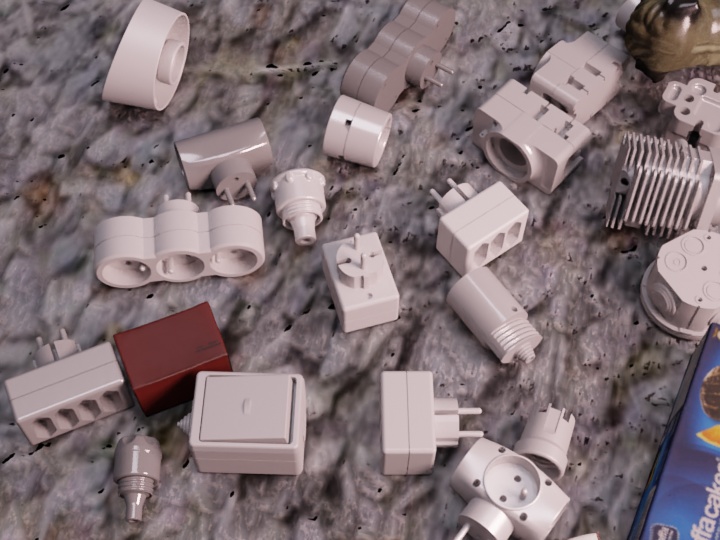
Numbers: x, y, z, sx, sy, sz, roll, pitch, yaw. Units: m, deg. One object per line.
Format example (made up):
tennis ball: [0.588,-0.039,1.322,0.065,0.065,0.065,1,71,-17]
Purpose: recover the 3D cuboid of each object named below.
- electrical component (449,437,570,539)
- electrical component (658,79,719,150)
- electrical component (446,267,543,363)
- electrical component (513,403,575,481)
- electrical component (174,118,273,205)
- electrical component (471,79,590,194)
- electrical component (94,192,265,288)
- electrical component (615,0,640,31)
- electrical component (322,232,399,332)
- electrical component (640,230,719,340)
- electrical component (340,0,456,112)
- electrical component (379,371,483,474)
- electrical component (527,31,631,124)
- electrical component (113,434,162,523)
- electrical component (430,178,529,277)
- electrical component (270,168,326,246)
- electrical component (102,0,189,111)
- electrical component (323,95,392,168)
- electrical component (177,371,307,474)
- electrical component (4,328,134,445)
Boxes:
electrical component: [0.097,0.173,0.773,0.077,0.044,0.079,34,64,18]
electrical component: [0.300,-0.126,0.948,0.078,0.057,0.058,26,62,15]
electrical component: [0.110,0.041,0.854,0.043,0.043,0.081,-30,64,-17]
electrical component: [0.139,0.128,0.805,0.040,0.040,0.046,19,55,11]
electrical component: [-0.113,-0.087,0.930,0.077,0.044,0.079,-18,61,-11]
electrical component: [0.146,-0.115,0.945,0.089,0.050,0.056,38,66,20]
electrical component: [-0.151,-0.034,0.892,0.138,0.052,0.073,-6,59,-4]
electrical component: [0.277,-0.231,1.019,0.045,0.045,0.055,-27,63,-16]
electrical component: [0.000,0.000,0.859,0.047,0.076,0.065,-14,60,-9]
electrical component: [0.271,0.011,0.868,0.080,0.051,0.080,0,59,0]
electrical component: [0.050,-0.191,0.989,0.074,0.052,0.138,31,63,17]
electrical component: [0.054,0.114,0.807,0.077,0.047,0.065,0,59,-1]
electrical component: [0.192,-0.170,0.973,0.056,0.050,0.089,38,58,21]
electrical component: [-0.164,0.154,0.790,0.035,0.035,0.061,-1,61,-1]
electrical component: [0.090,-0.047,0.905,0.066,0.047,0.076,-32,64,-18]
electrical component: [-0.050,-0.052,0.910,0.048,0.048,0.062,-7,66,-5]
electrical component: [-0.193,-0.193,0.966,0.064,0.099,0.099,17,60,2]
electrical component: [-0.002,-0.120,0.946,0.047,0.055,0.055,19,60,7]
electrical component: [-0.089,0.112,0.799,0.096,0.061,0.061,1,59,1]
electrical component: [-0.228,0.079,0.827,0.083,0.047,0.075,-21,62,-13]
